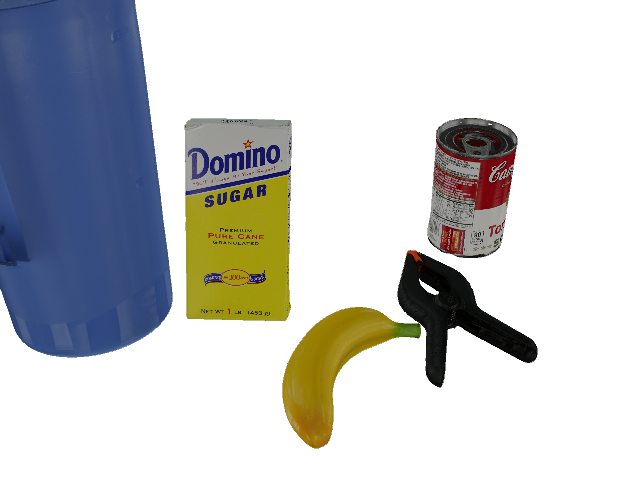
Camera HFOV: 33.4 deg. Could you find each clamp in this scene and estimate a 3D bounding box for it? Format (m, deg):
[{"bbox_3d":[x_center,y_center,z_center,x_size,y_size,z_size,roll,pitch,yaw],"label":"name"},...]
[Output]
[{"bbox_3d":[0.139,0.074,1.073,0.120,0.039,0.171,-1,44,-21],"label":"clamp"}]

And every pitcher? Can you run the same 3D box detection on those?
[{"bbox_3d":[-0.170,-0.047,0.663,0.149,0.243,0.145,-11,28,-9],"label":"pitcher"}]

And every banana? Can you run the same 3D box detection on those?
[{"bbox_3d":[0.012,0.091,0.799,0.070,0.037,0.197,8,24,24],"label":"banana"}]

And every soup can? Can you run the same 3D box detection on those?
[{"bbox_3d":[0.128,-0.044,0.914,0.068,0.102,0.068,2,33,-1],"label":"soup can"}]

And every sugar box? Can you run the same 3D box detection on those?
[{"bbox_3d":[-0.073,-0.019,0.947,0.093,0.176,0.048,1,14,2],"label":"sugar box"}]
